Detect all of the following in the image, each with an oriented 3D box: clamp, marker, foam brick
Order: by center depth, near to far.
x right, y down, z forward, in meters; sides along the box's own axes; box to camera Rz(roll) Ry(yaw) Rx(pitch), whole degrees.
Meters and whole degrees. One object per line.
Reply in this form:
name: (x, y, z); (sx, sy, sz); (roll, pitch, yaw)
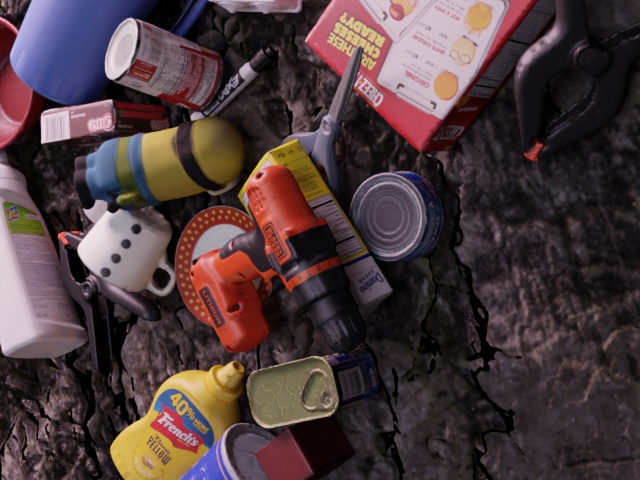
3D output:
clamp: (0.212, -0.161, 0.865); (0.164, 0.036, 0.210); (28, 120, -11)
foam brick: (-0.015, 0.210, 1.046); (0.053, 0.078, 0.051); (-41, 73, 28)
marker: (-0.089, -0.159, 1.107); (0.121, 0.020, 0.020); (-39, 72, 29)
clamp: (-0.243, 0.054, 1.210); (0.120, 0.039, 0.171); (-34, 74, 27)

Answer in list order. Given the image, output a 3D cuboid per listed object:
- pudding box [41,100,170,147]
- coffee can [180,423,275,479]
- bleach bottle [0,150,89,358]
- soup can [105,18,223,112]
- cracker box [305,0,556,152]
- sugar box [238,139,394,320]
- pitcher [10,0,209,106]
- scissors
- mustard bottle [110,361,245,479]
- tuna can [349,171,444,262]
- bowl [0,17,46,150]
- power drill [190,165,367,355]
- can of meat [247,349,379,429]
pudding box: (-0.234, -0.126, 1.162); (0.114, 0.089, 0.039); (-2, 90, 34)
coffee can: (-0.098, 0.269, 1.085); (0.140, 0.102, 0.103); (-47, 69, 23)
bleach bottle: (-0.351, 0.011, 1.254); (0.068, 0.102, 0.251); (-26, 72, 25)
soup can: (-0.159, -0.179, 1.092); (0.069, 0.102, 0.068); (-25, 58, 46)
cracker box: (0.111, -0.210, 0.943); (0.164, 0.071, 0.214); (47, 117, 23)
sugar box: (-0.007, 0.001, 1.026); (0.176, 0.048, 0.093); (56, 147, 11)
pitcher: (-0.226, -0.259, 1.137); (0.243, 0.144, 0.149); (-54, 53, 27)
scissors: (-0.002, -0.111, 1.012); (0.096, 0.016, 0.202); (41, 138, 37)
mustard bottle: (-0.140, 0.196, 1.138); (0.096, 0.058, 0.192); (47, 116, 13)
tuna can: (0.071, -0.022, 1.002); (0.086, 0.033, 0.086); (2, 94, 33)
bowl: (-0.377, -0.184, 1.273); (0.162, 0.055, 0.162); (2, 94, 33)
power drill: (-0.042, 0.043, 1.006); (0.188, 0.057, 0.184); (-38, 74, 51)
can of meat: (-0.005, 0.142, 1.031); (0.102, 0.083, 0.057); (-18, 83, 33)
